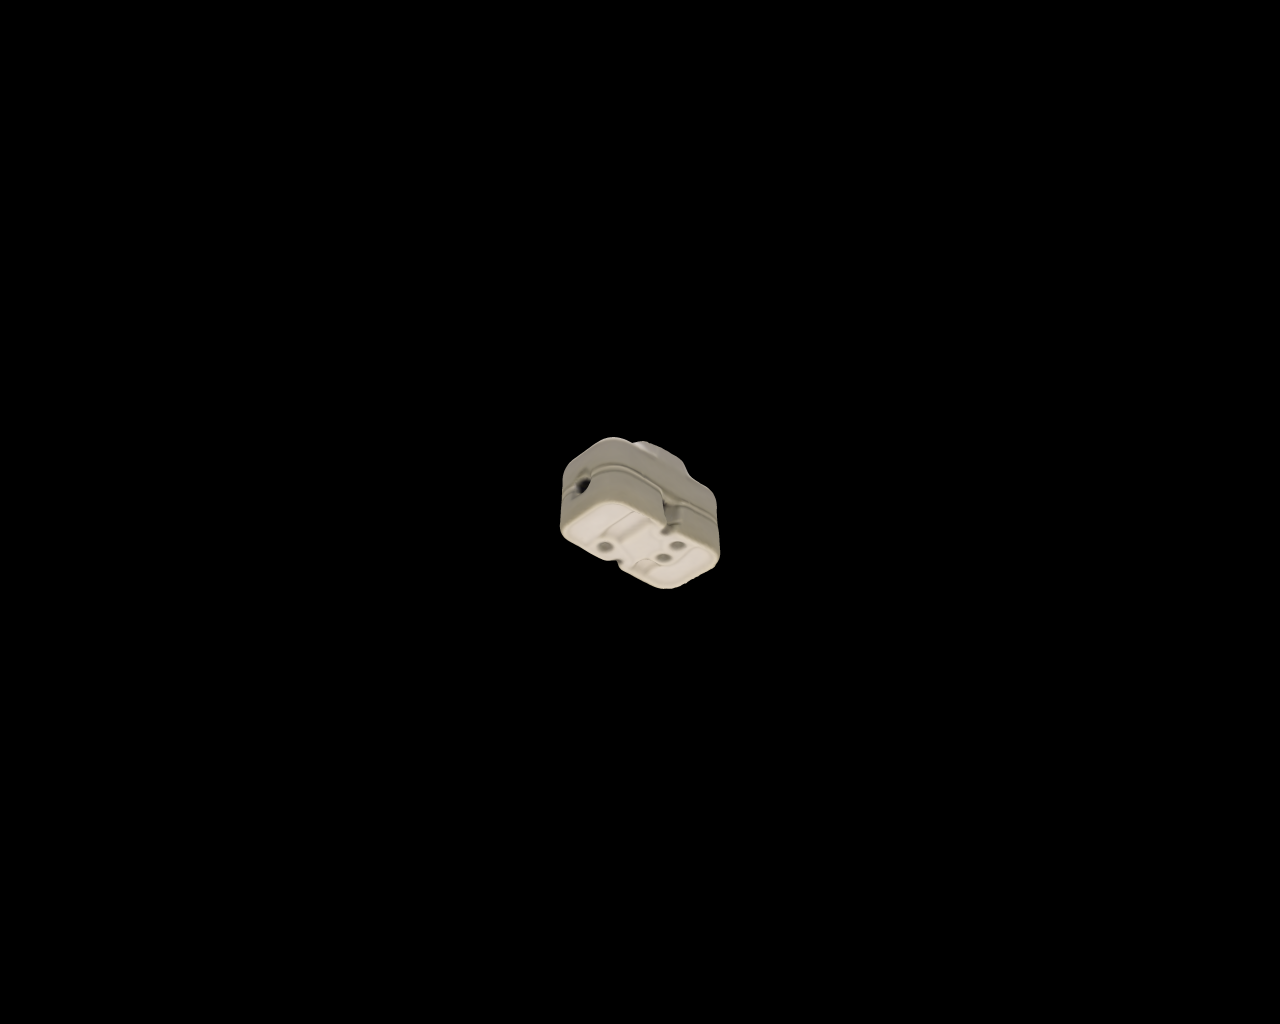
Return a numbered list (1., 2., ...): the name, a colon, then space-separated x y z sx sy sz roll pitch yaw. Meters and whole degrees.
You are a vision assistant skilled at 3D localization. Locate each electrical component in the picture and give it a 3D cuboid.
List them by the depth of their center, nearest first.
1. electrical component: 0.001 -0.003 0.650 0.095 0.059 0.053 29 -46 -33
